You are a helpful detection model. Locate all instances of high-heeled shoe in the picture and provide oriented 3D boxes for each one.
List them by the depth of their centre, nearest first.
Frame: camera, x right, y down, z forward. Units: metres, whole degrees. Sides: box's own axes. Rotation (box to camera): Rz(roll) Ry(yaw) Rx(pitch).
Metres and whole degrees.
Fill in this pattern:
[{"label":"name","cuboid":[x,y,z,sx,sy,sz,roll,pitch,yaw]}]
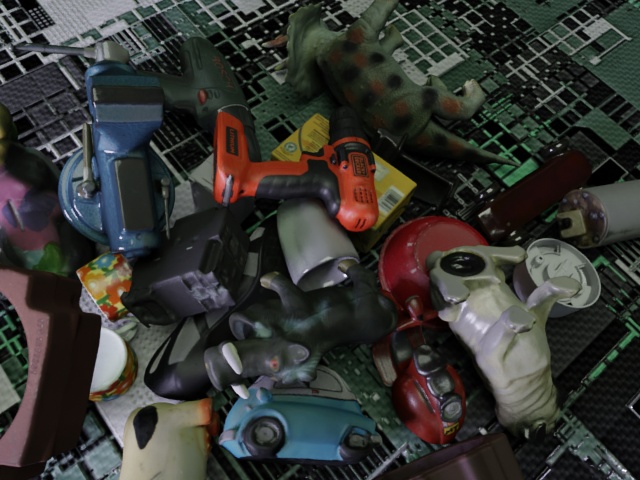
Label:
[{"label":"high-heeled shoe","cuboid":[-0.114,0.072,0.636,0.145,0.086,0.249,-15,39,23]}]

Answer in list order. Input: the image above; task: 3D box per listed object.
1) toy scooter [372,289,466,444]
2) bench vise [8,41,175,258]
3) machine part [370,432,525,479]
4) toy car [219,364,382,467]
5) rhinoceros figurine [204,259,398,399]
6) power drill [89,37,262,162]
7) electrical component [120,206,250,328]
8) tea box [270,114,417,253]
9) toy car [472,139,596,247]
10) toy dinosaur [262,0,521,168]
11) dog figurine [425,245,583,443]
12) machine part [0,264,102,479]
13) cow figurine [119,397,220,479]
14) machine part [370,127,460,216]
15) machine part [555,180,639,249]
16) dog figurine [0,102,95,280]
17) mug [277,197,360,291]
[{"label":"toy scooter","cuboid":[0.105,0.125,0.577,0.075,0.135,0.184,-19,69,-16]},{"label":"bench vise","cuboid":[-0.231,-0.087,0.591,0.129,0.241,0.223,-21,95,-29]},{"label":"machine part","cuboid":[0.103,0.238,0.505,0.179,0.179,0.056,-19,71,-14]},{"label":"toy car","cuboid":[-0.020,0.176,0.553,0.162,0.109,0.103,3,64,-5]},{"label":"rhinoceros figurine","cuboid":[-0.019,0.089,0.522,0.190,0.073,0.112,-15,52,-17]},{"label":"power drill","cuboid":[-0.196,-0.179,0.715,0.207,0.086,0.232,-9,62,-16]},{"label":"electrical component","cuboid":[-0.142,0.022,0.589,0.115,0.058,0.134,-17,37,14]},{"label":"tea box","cuboid":[0.027,-0.075,0.703,0.170,0.068,0.098,39,63,14]},{"label":"toy car","cuboid":[0.290,-0.062,0.732,0.202,0.053,0.089,-32,92,-17]},{"label":"toy dinosaur","cuboid":[0.086,-0.204,0.754,0.192,0.131,0.405,-40,81,-4]},{"label":"dog figurine","cuboid":[0.187,0.114,0.595,0.121,0.190,0.173,-19,34,-19]},{"label":"machine part","cuboid":[-0.326,0.123,0.523,0.201,0.087,0.201,6,81,14]},{"label":"cow figurine","cuboid":[-0.166,0.254,0.513,0.127,0.085,0.195,-1,59,1]},{"label":"machine part","cuboid":[0.122,-0.091,0.724,0.139,0.084,0.039,32,41,-3]},{"label":"machine part","cuboid":[0.400,-0.039,0.702,0.243,0.079,0.079,-10,65,-22]},{"label":"dog figurine","cuboid":[-0.336,-0.054,0.576,0.108,0.219,0.191,-21,67,-11]},{"label":"mug","cuboid":[-0.001,-0.002,0.651,0.109,0.081,0.107,9,51,-52]}]
